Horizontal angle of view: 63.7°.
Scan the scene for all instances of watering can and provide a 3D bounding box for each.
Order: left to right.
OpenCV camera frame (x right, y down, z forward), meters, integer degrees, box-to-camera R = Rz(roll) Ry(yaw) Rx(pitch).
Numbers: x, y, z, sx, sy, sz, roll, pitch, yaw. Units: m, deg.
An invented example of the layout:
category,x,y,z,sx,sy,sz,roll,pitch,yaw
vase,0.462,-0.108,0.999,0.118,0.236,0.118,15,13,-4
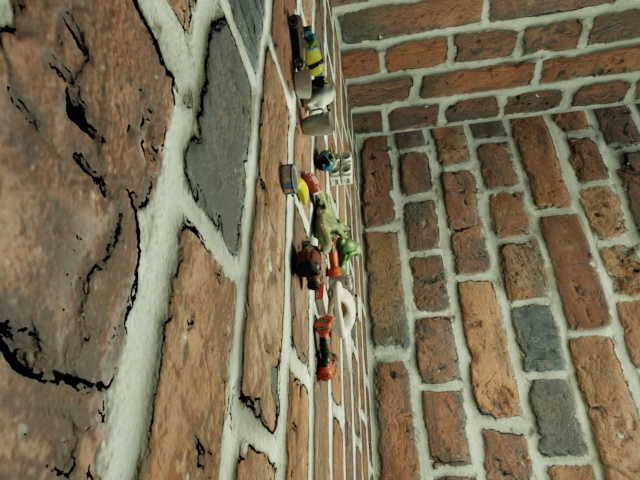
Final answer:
category,x,y,z,sx,sy,sz,roll,pitch,yaw
watering can,0.088,0.318,1.980,0.226,0.104,0.345,-52,134,-78

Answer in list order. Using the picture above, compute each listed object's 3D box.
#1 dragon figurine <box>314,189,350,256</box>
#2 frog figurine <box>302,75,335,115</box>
category,x,y,z,sx,sy,sz,roll,pitch,yaw
dragon figurine,0.006,-0.093,1.857,0.413,0.122,0.242,-56,123,-78
frog figurine,-0.008,-0.511,1.901,0.140,0.123,0.155,-45,149,-34
